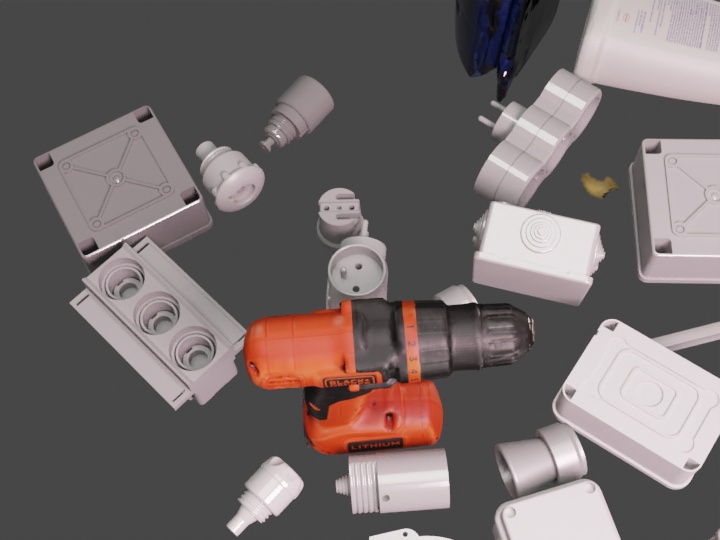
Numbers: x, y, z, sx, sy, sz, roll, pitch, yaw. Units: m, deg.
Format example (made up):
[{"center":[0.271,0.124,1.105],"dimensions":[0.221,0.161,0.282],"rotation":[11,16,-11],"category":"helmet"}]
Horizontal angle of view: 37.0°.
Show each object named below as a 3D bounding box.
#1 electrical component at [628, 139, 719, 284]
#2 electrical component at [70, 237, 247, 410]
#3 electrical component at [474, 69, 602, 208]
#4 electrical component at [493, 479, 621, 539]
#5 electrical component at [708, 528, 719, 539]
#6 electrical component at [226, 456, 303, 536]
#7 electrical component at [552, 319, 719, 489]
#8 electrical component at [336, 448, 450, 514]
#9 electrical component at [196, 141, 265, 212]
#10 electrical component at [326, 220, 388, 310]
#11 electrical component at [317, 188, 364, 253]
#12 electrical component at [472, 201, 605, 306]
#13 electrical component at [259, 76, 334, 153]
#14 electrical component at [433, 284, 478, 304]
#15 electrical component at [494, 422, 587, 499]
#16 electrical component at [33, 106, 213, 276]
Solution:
[{"center":[0.278,-0.047,0.863],"dimensions":[0.109,0.056,0.108],"rotation":[1,65,2],"category":"electrical component"},{"center":[-0.151,0.044,0.830],"dimensions":[0.121,0.063,0.079],"rotation":[41,73,18],"category":"electrical component"},{"center":[0.135,-0.116,0.901],"dimensions":[0.074,0.052,0.138],"rotation":[34,70,16],"category":"electrical component"},{"center":[0.145,0.211,0.747],"dimensions":[0.078,0.057,0.113],"rotation":[-16,66,-6],"category":"electrical component"},{"center":[0.312,0.217,0.740],"dimensions":[0.109,0.056,0.108],"rotation":[-17,66,-6],"category":"electrical component"},{"center":[-0.072,0.168,0.786],"dimensions":[0.035,0.035,0.061],"rotation":[40,75,18],"category":"electrical component"},{"center":[0.209,0.100,0.797],"dimensions":[0.113,0.057,0.078],"rotation":[31,70,15],"category":"electrical component"},{"center":[0.023,0.154,0.784],"dimensions":[0.081,0.043,0.043],"rotation":[-4,65,0],"category":"electrical component"},{"center":[-0.113,-0.082,0.898],"dimensions":[0.048,0.048,0.062],"rotation":[-36,63,-14],"category":"electrical component"},{"center":[0.000,0.000,0.838],"dimensions":[0.044,0.077,0.079],"rotation":[5,64,4],"category":"electrical component"},{"center":[-0.016,-0.041,0.874],"dimensions":[0.040,0.046,0.040],"rotation":[-1,65,1],"category":"electrical component"},{"center":[0.135,-0.013,0.829],"dimensions":[0.100,0.099,0.048],"rotation":[13,79,8],"category":"electrical component"},{"center":[-0.057,-0.131,0.920],"dimensions":[0.040,0.040,0.078],"rotation":[36,71,16],"category":"electrical component"},{"center":[0.063,0.041,0.835],"dimensions":[0.055,0.045,0.045],"rotation":[-27,67,-11],"category":"electrical component"},{"center":[0.132,0.140,0.787],"dimensions":[0.055,0.045,0.045],"rotation":[-19,66,-7],"category":"electrical component"},{"center":[-0.194,-0.062,0.884],"dimensions":[0.109,0.056,0.108],"rotation":[-28,68,-11],"category":"electrical component"}]
